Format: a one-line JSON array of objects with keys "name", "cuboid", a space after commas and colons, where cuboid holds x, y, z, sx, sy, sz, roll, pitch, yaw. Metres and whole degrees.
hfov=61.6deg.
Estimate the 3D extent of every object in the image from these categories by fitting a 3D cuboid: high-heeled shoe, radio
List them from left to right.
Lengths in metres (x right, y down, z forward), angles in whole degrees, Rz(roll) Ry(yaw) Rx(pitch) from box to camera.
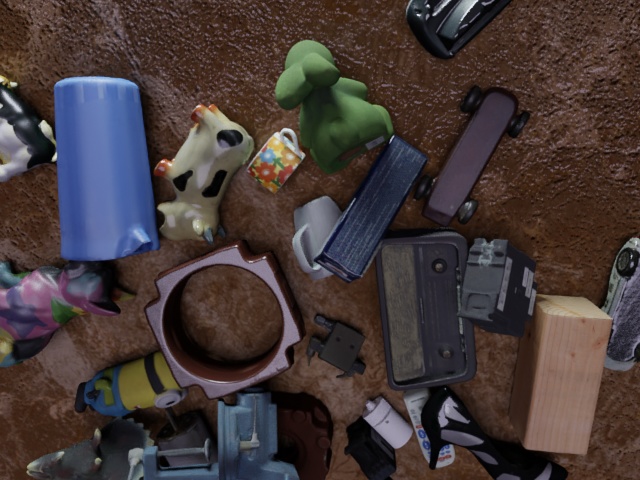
[{"name": "radio", "cuboid": [0.153, 0.097, 0.785, 0.131, 0.073, 0.229, -6, 103, 5]}, {"name": "high-heeled shoe", "cuboid": [0.268, 0.292, 0.807, 0.249, 0.086, 0.145, 7, 105, -8]}]

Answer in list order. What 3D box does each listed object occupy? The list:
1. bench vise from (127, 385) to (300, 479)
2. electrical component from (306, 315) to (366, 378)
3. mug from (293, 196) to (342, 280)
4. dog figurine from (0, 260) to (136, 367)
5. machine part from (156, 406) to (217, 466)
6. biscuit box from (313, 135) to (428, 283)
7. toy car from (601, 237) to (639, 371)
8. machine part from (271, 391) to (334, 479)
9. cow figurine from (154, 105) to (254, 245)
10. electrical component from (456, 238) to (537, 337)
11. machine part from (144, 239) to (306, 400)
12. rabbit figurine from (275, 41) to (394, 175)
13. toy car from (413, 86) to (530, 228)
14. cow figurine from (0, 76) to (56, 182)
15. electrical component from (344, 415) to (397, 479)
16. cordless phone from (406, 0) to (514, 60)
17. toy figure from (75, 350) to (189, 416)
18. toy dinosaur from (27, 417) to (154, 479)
[{"name": "bench vise", "cuboid": [-0.149, 0.326, 0.771, 0.241, 0.129, 0.223, -1, 95, -10]}, {"name": "electrical component", "cuboid": [0.026, 0.169, 0.828, 0.102, 0.045, 0.078, 22, 75, -4]}, {"name": "mug", "cuboid": [-0.002, -0.002, 0.763, 0.081, 0.109, 0.107, -23, 89, 46]}, {"name": "dog figurine", "cuboid": [-0.398, 0.108, 0.812, 0.219, 0.108, 0.191, 5, 102, 0]}, {"name": "machine part", "cuboid": [-0.193, 0.369, 0.868, 0.079, 0.079, 0.243, -23, 101, 9]}, {"name": "biscuit box", "cuboid": [0.071, -0.042, 0.721, 0.063, 0.059, 0.202, 34, 72, -4]}, {"name": "toy car", "cuboid": [0.450, 0.092, 0.774, 0.074, 0.056, 0.201, 15, 102, 7]}, {"name": "machine part", "cuboid": [-0.063, 0.327, 0.861, 0.179, 0.056, 0.179, 1, 103, 5]}, {"name": "cow figurine", "cuboid": [-0.165, -0.080, 0.766, 0.127, 0.085, 0.195, 36, 102, 2]}, {"name": "electrical component", "cuboid": [0.251, 0.071, 0.744, 0.058, 0.134, 0.115, 6, 74, 44]}, {"name": "machine part", "cuboid": [-0.136, 0.114, 0.794, 0.201, 0.087, 0.201, -23, 95, 2]}, {"name": "rabbit figurine", "cuboid": [-0.001, -0.185, 0.708, 0.121, 0.159, 0.170, -31, 83, 20]}, {"name": "toy car", "cuboid": [0.206, -0.114, 0.745, 0.089, 0.053, 0.202, 27, 100, 4]}, {"name": "cow figurine", "cuboid": [-0.449, -0.176, 0.769, 0.098, 0.068, 0.167, -21, 103, 3]}, {"name": "electrical component", "cuboid": [0.092, 0.343, 0.844, 0.048, 0.075, 0.119, -42, 92, 12]}, {"name": "cordless phone", "cuboid": [0.153, -0.346, 0.696, 0.146, 0.089, 0.184, -42, 85, 12]}, {"name": "toy figure", "cuboid": [-0.291, 0.225, 0.842, 0.180, 0.082, 0.089, -10, 103, 8]}, {"name": "toy dinosaur", "cuboid": [-0.277, 0.436, 0.860, 0.192, 0.131, 0.404, -32, 108, 24]}]
